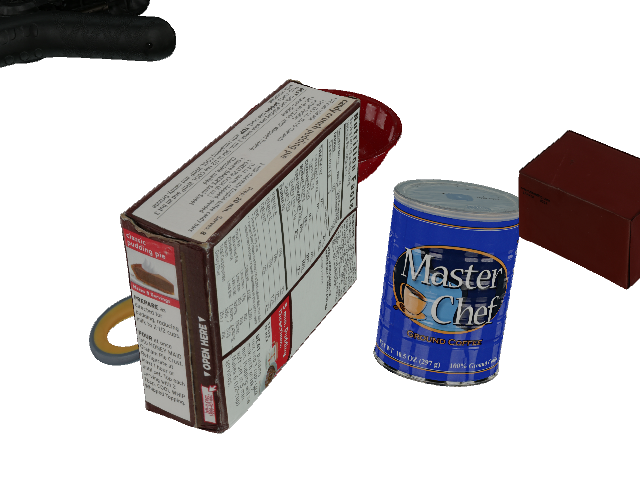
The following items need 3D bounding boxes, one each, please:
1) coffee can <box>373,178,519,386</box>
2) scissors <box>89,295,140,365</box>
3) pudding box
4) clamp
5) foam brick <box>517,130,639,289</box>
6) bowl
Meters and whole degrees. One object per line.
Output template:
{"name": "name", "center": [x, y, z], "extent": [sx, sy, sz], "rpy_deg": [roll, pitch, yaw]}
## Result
{"name": "coffee can", "center": [0.101, 0.031, 0.848], "extent": [0.103, 0.140, 0.103], "rpy_deg": [6, 16, -2]}
{"name": "scissors", "center": [-0.060, 0.020, 0.625], "extent": [0.096, 0.016, 0.201], "rpy_deg": [10, 42, 17]}
{"name": "pudding box", "center": [-0.025, 0.004, 0.403], "extent": [0.039, 0.090, 0.113], "rpy_deg": [16, 39, 22]}
{"name": "clamp", "center": [-0.173, -0.130, 0.642], "extent": [0.171, 0.039, 0.120], "rpy_deg": [-3, 22, -6]}
{"name": "foam brick", "center": [0.160, -0.019, 0.617], "extent": [0.051, 0.053, 0.078], "rpy_deg": [-36, 47, -28]}
{"name": "bowl", "center": [0.000, -0.094, 1.081], "extent": [0.162, 0.055, 0.162], "rpy_deg": [0, 34, 0]}
